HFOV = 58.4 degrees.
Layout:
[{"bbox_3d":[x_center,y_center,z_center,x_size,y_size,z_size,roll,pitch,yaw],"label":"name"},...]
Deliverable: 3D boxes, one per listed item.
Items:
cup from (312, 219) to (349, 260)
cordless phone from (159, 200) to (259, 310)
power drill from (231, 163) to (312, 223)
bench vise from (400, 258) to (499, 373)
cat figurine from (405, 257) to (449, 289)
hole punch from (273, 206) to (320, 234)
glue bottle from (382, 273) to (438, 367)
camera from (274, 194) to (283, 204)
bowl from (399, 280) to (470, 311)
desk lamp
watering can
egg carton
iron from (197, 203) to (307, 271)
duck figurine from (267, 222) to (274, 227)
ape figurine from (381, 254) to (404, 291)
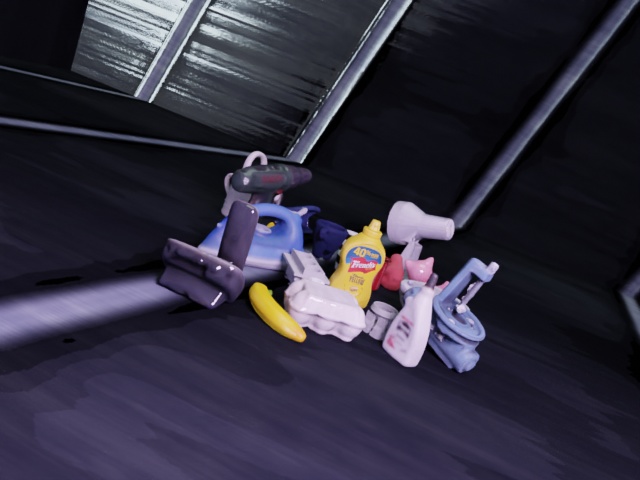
[{"bbox_3d":[0.014,0.005,1.489,0.091,0.095,0.118,25,13,15],"label":"cup"},{"bbox_3d":[-0.183,0.007,0.969,0.147,0.185,0.094,22,13,5],"label":"cordless phone"},{"bbox_3d":[-0.132,-0.093,1.403,0.075,0.208,0.230,31,16,37],"label":"power drill"},{"bbox_3d":[0.243,0.118,1.113,0.206,0.220,0.122,27,14,24],"label":"bench vise"},{"bbox_3d":[0.265,0.102,1.440,0.127,0.118,0.067,30,16,33],"label":"cat figurine"},{"bbox_3d":[-0.068,-0.074,1.690,0.100,0.091,0.109,28,15,28],"label":"hole punch"},{"bbox_3d":[0.172,0.137,1.030,0.037,0.173,0.077,10,17,-41],"label":"glue bottle"},{"bbox_3d":[-0.186,-0.137,1.736,0.143,0.101,0.137,20,13,-4],"label":"camera"},{"bbox_3d":[0.245,0.156,1.287,0.167,0.075,0.167,20,13,-5],"label":"bowl"},{"bbox_3d":[0.267,0.017,1.576,0.202,0.213,0.118,29,15,31],"label":"desk lamp"},{"bbox_3d":[-0.186,-0.146,1.565,0.172,0.194,0.101,22,13,5],"label":"watering can"},{"bbox_3d":[0.007,0.127,1.043,0.150,0.069,0.107,17,13,-16],"label":"egg carton"},{"bbox_3d":[-0.137,-0.022,1.259,0.259,0.141,0.118,9,18,-43],"label":"iron"},{"bbox_3d":[-0.092,-0.027,1.474,0.104,0.086,0.078,29,15,29],"label":"duck figurine"},{"bbox_3d":[0.187,0.079,1.472,0.078,0.092,0.076,16,14,-21],"label":"ape figurine"}]
